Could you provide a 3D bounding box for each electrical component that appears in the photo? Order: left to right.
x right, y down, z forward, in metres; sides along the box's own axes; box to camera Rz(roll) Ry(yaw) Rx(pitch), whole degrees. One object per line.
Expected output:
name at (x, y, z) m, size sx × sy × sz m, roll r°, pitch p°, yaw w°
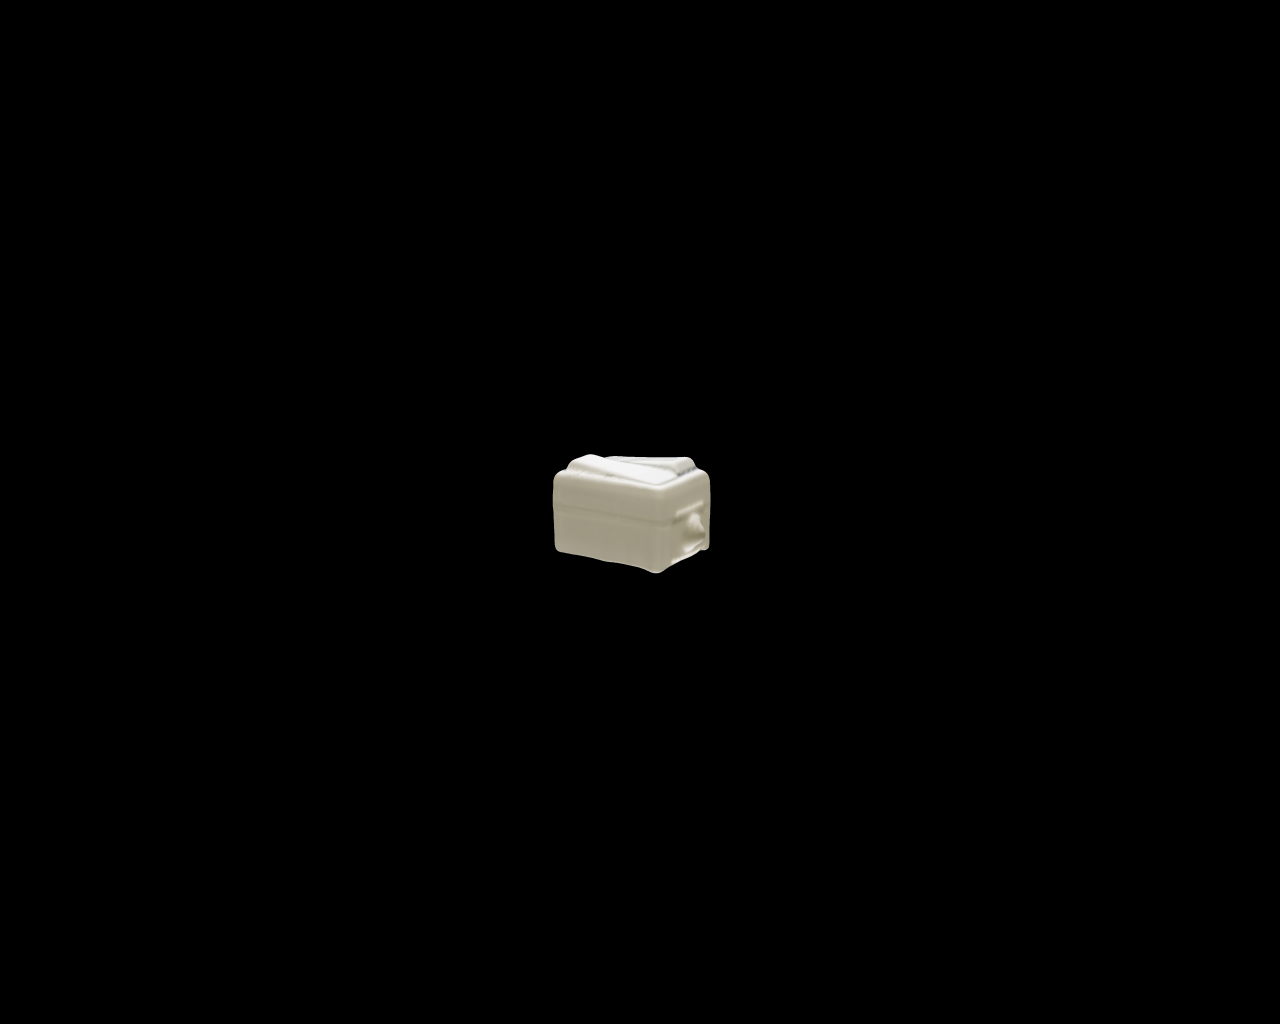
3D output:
electrical component at (0.001, -0.003, 0.650) m, size 0.096 × 0.061 × 0.062 m, roll 10°, pitch 18°, yaw 33°
